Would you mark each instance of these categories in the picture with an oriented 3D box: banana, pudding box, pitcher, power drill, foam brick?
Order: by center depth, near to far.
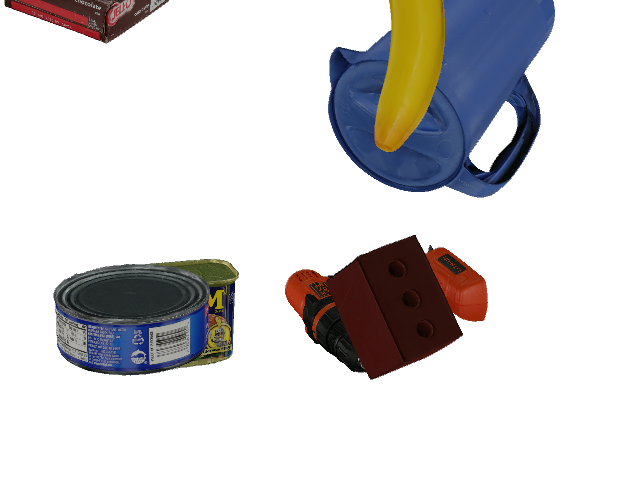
[{"bbox_3d":[0.049,0.046,0.723,0.052,0.078,0.051,-20,-10,-33],"label":"foam brick"},{"bbox_3d":[0.053,-0.159,0.744,0.070,0.198,0.037,-15,-15,11],"label":"banana"},{"bbox_3d":[-0.173,-0.199,0.818,0.090,0.039,0.113,22,35,11],"label":"pudding box"},{"bbox_3d":[0.129,-0.155,0.977,0.145,0.149,0.242,10,42,34],"label":"pitcher"},{"bbox_3d":[0.074,0.067,1.103,0.187,0.057,0.185,-10,27,-20],"label":"power drill"}]

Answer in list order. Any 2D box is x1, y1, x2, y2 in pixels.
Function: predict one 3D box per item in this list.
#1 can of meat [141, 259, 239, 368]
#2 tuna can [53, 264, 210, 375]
[{"bbox_3d":[-0.128,0.068,0.972,0.102,0.084,0.057,-4,20,-22],"label":"can of meat"},{"bbox_3d":[-0.104,0.043,0.596,0.086,0.034,0.086,2,18,-1],"label":"tuna can"}]
